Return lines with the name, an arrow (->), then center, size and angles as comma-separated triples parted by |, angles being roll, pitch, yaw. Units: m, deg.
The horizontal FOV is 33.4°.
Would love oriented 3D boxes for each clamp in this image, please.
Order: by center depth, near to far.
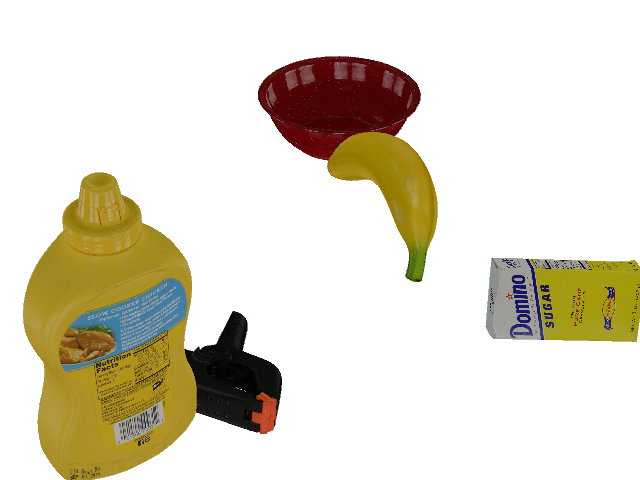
clamp -> -0.089, 0.108, 0.924 | 0.164, 0.036, 0.210 | -8, 21, -39

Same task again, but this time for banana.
banana -> 0.045, -0.045, 0.792 | 0.037, 0.070, 0.198 | 23, 18, -25

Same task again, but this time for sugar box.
sugar box -> 0.290, 0.071, 1.269 | 0.176, 0.093, 0.048 | 0, 18, -4

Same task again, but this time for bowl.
bowl -> 0.018, -0.126, 1.071 | 0.162, 0.055, 0.162 | 0, 36, 0

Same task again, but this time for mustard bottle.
mustard bottle -> -0.118, 0.046, 0.602 | 0.096, 0.192, 0.058 | -22, 45, -30
